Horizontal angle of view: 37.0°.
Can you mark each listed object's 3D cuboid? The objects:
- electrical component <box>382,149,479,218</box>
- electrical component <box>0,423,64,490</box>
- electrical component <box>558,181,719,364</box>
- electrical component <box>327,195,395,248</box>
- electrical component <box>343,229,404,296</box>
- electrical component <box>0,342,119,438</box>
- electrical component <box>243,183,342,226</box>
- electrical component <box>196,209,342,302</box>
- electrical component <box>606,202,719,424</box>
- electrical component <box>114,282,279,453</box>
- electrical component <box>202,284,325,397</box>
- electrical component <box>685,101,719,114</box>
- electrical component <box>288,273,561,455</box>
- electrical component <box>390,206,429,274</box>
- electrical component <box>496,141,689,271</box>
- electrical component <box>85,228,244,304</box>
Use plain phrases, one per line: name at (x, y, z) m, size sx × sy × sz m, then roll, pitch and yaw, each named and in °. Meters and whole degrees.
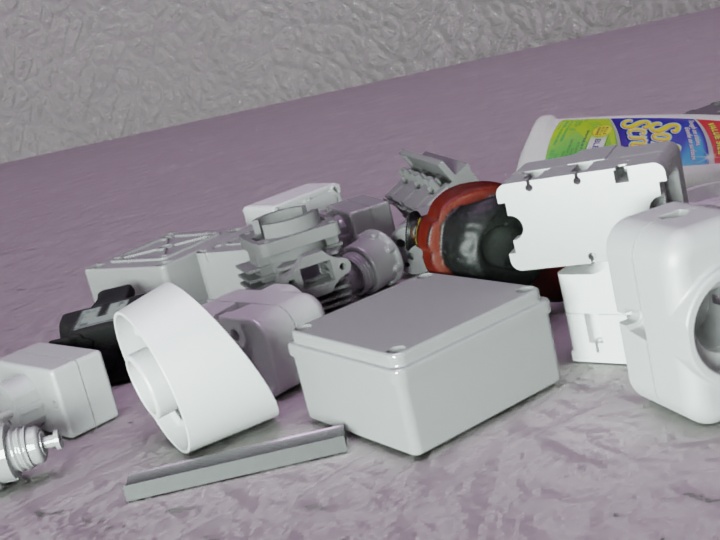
electrical component at (0.069, -0.065, 0.969) m, size 0.063 × 0.078 × 0.121 m, roll -44°, pitch 18°, yaw -2°
electrical component at (-0.213, 0.108, 0.626) m, size 0.078 × 0.040 × 0.040 m, roll -14°, pitch 14°, yaw -4°
electrical component at (0.194, -0.002, 0.629) m, size 0.089 × 0.061 × 0.150 m, roll -1°, pitch 19°, yaw 42°
electrical component at (-0.014, -0.033, 0.971) m, size 0.077 × 0.047 × 0.066 m, roll -18°, pitch 15°, yaw -16°
electrical component at (0.000, 0.000, 0.841) m, size 0.062 × 0.048 × 0.048 m, roll -33°, pitch 23°, yaw -36°
electrical component at (-0.216, 0.085, 0.706) m, size 0.083 × 0.047 × 0.076 m, roll 1°, pitch 20°, yaw 46°
electrical component at (-0.056, -0.045, 1.027) m, size 0.096 × 0.061 × 0.061 m, roll -24°, pitch 18°, yaw -36°
electrical component at (-0.072, -0.006, 0.900) m, size 0.078 × 0.057 × 0.113 m, roll -4°, pitch 17°, yaw 34°
electrical component at (0.160, 0.020, 0.507) m, size 0.054 × 0.095 × 0.059 m, roll -18°, pitch 15°, yaw -16°
electrical component at (-0.097, 0.055, 0.619) m, size 0.064 × 0.099 × 0.099 m, roll -27°, pitch 18°, yaw -23°
electrical component at (-0.065, 0.044, 0.707) m, size 0.059 × 0.053 × 0.095 m, roll -26°, pitch 19°, yaw -40°
electrical component at (0.336, -0.124, 0.995) m, size 0.100 × 0.048 × 0.100 m, roll -20°, pitch 16°, yaw -24°
electrical component at (0.035, 0.048, 0.596) m, size 0.109 × 0.056 × 0.109 m, roll -22°, pitch 16°, yaw -31°
electrical component at (0.051, -0.024, 0.883) m, size 0.045 × 0.045 × 0.055 m, roll -8°, pitch 15°, yaw 20°
electrical component at (0.128, -0.036, 0.584) m, size 0.089 × 0.050 × 0.056 m, roll -7°, pitch 17°, yaw 27°
electrical component at (-0.163, 0.006, 0.942) m, size 0.109 × 0.056 × 0.109 m, roll -2°, pitch 18°, yaw 39°
